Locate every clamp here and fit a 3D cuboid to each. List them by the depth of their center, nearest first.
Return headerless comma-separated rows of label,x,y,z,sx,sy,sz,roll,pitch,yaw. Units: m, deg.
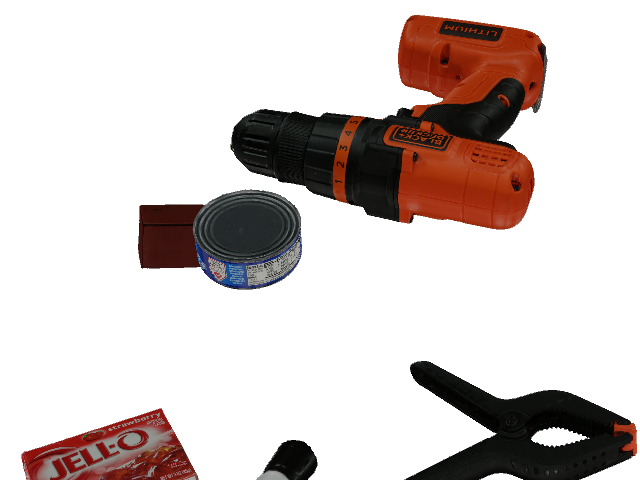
clamp,0.157,0.173,0.904,0.210,0.036,0.164,3,41,22

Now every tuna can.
tuna can,-0.057,-0.001,0.850,0.086,0.034,0.086,-2,42,1

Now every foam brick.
foam brick,-0.151,-0.005,1.125,0.078,0.051,0.053,-1,24,-13

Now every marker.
marker,-0.031,0.114,0.417,0.020,0.020,0.121,0,21,24

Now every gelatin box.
gelatin box,-0.122,0.138,0.618,0.089,0.030,0.073,-15,27,-19

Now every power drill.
power drill,0.058,-0.080,0.679,0.185,0.057,0.187,14,40,17
